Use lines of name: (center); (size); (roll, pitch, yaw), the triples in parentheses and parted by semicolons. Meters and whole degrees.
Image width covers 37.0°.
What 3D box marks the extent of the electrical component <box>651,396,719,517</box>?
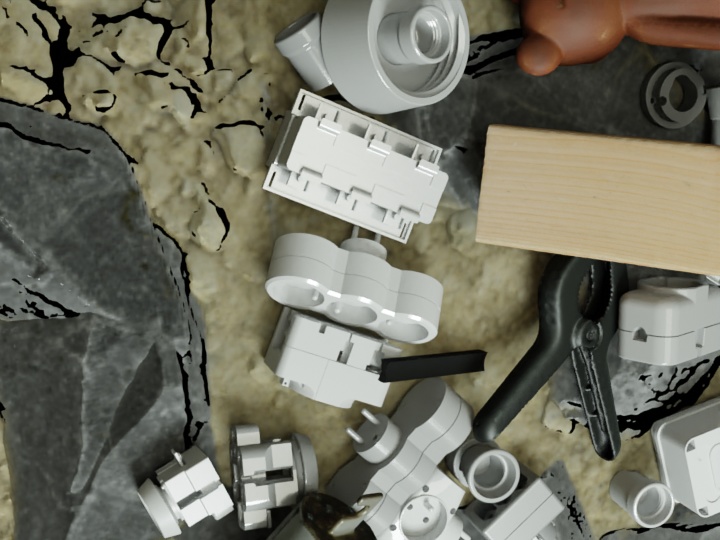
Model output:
electrical component: (0.321, 0.157, 0.943); (0.113, 0.057, 0.078); (-18, 104, -13)

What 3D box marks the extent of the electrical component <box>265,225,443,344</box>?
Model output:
electrical component: (0.000, 0.000, 0.824); (0.138, 0.052, 0.073); (19, 62, -16)

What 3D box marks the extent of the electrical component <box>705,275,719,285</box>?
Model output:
electrical component: (0.274, -0.043, 0.888); (0.121, 0.078, 0.063); (29, 109, -19)

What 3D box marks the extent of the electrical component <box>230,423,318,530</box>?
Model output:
electrical component: (-0.066, 0.156, 0.825); (0.057, 0.058, 0.078); (-4, 85, -17)

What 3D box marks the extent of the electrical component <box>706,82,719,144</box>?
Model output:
electrical component: (0.312, -0.126, 0.903); (0.044, 0.044, 0.065); (-12, 97, -15)

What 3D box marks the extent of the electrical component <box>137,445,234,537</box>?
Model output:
electrical component: (-0.134, 0.170, 0.815); (0.055, 0.048, 0.066); (-30, 107, -18)

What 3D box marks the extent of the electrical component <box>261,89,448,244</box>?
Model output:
electrical component: (-0.001, -0.075, 0.804); (0.121, 0.063, 0.078); (20, 92, -19)

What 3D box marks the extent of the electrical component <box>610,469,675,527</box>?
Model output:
electrical component: (0.243, 0.196, 0.932); (0.040, 0.046, 0.040); (-3, 100, -17)

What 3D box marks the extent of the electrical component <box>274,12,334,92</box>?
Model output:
electrical component: (-0.035, -0.160, 0.793); (0.040, 0.040, 0.046); (-38, 113, -8)

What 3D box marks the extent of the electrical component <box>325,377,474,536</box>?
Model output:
electrical component: (0.020, 0.138, 0.848); (0.138, 0.052, 0.074); (-48, 114, -4)

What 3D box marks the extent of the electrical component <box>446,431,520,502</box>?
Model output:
electrical component: (0.099, 0.159, 0.878); (0.045, 0.055, 0.045); (-3, 100, -16)

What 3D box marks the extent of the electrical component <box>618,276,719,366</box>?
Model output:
electrical component: (0.259, 0.039, 0.892); (0.095, 0.054, 0.059); (-10, 103, -42)

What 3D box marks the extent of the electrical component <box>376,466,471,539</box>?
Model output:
electrical component: (0.057, 0.206, 0.879); (0.079, 0.044, 0.077); (42, 86, -19)

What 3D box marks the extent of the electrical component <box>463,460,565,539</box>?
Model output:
electrical component: (0.139, 0.213, 0.903); (0.066, 0.047, 0.076); (-42, 108, -6)

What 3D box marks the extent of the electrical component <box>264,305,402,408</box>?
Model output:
electrical component: (-0.023, 0.070, 0.828); (0.089, 0.050, 0.055); (19, 93, -19)

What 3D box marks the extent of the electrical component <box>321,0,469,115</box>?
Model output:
electrical component: (0.032, -0.168, 0.781); (0.108, 0.060, 0.108); (-5, 97, -39)
